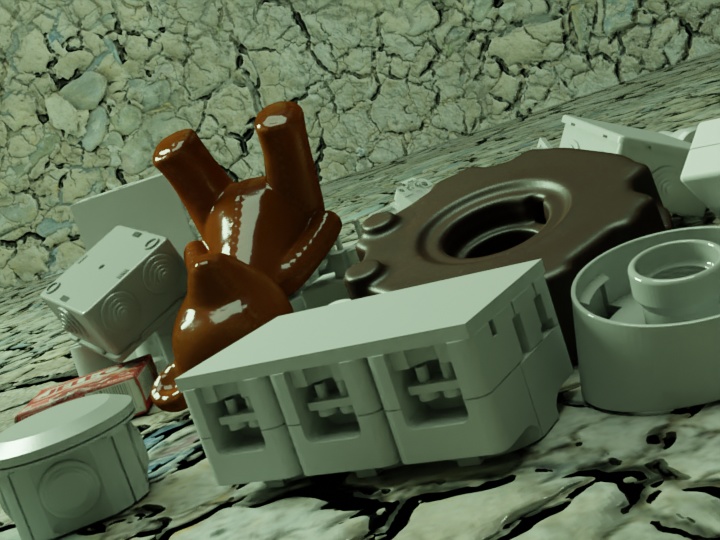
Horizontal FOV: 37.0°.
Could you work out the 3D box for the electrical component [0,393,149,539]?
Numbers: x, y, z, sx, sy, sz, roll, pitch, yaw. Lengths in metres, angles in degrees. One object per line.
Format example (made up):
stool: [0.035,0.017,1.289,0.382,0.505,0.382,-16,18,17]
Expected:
electrical component: [-0.149,0.099,0.552,0.080,0.051,0.080,-18,8,3]

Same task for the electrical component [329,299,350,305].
electrical component: [-0.008,0.043,0.638,0.043,0.043,0.062,-18,10,5]

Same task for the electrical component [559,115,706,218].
electrical component: [0.198,-0.074,0.777,0.100,0.048,0.099,7,15,-20]

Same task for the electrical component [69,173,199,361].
electrical component: [-0.180,-0.002,0.934,0.089,0.150,0.062,-19,9,-5]

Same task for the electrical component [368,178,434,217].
electrical component: [0.052,-0.043,0.953,0.081,0.063,0.042,37,42,28]

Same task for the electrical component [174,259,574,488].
electrical component: [0.008,0.051,0.483,0.150,0.061,0.089,-13,10,32]

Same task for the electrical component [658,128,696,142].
electrical component: [0.281,-0.101,0.939,0.045,0.045,0.055,-21,9,-15]

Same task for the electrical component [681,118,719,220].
electrical component: [0.204,-0.026,0.547,0.047,0.083,0.075,-7,52,53]

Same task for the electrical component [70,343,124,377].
electrical component: [-0.202,0.076,0.835,0.040,0.046,0.040,-18,8,3]

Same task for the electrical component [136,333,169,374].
electrical component: [-0.165,0.059,0.870,0.040,0.046,0.040,-18,8,3]

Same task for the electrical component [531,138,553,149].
electrical component: [0.176,-0.074,0.911,0.064,0.042,0.081,-1,37,-17]

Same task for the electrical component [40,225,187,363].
electrical component: [-0.179,0.014,0.800,0.099,0.048,0.100,-46,33,-23]

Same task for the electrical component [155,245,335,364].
electrical component: [-0.087,0.024,0.874,0.089,0.061,0.150,-13,10,33]

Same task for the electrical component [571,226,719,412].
electrical component: [0.138,0.023,0.454,0.099,0.064,0.099,-15,22,6]

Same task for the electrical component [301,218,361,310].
electrical component: [0.000,0.000,0.787,0.083,0.075,0.047,-15,9,22]
